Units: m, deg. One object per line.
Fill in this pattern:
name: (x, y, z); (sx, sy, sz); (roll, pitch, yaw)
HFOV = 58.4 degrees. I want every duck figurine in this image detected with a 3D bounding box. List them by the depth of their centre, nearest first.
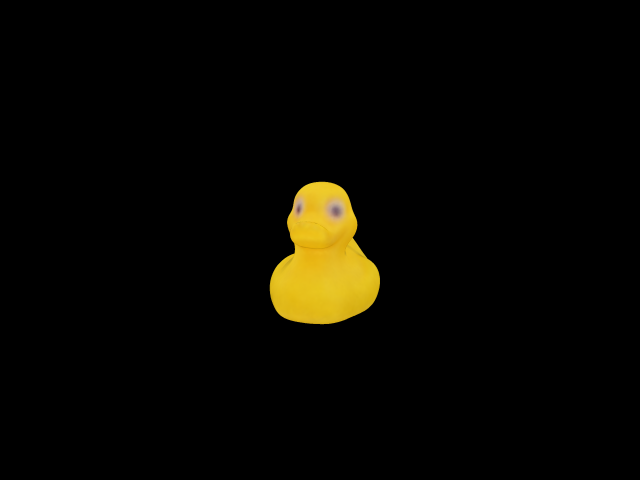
duck figurine: (0.004, 0.001, 0.400); (0.077, 0.086, 0.105); (4, 14, 15)
